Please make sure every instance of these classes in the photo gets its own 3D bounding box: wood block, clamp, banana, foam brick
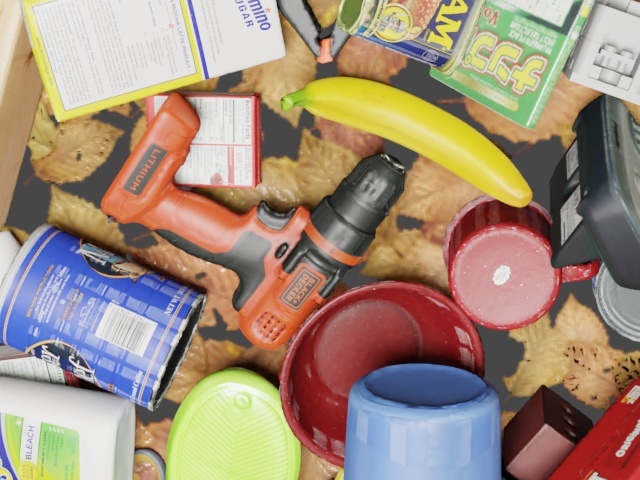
[{"bbox_3d":[-0.275,-0.109,0.824,0.090,0.090,0.206,21,106,2],"label":"wood block"},{"bbox_3d":[0.012,-0.219,0.779,0.120,0.039,0.171,-6,110,14],"label":"clamp"},{"bbox_3d":[0.066,-0.079,0.794,0.197,0.069,0.037,20,137,-5],"label":"banana"},{"bbox_3d":[0.179,0.160,0.832,0.053,0.078,0.051,37,108,-2],"label":"foam brick"}]

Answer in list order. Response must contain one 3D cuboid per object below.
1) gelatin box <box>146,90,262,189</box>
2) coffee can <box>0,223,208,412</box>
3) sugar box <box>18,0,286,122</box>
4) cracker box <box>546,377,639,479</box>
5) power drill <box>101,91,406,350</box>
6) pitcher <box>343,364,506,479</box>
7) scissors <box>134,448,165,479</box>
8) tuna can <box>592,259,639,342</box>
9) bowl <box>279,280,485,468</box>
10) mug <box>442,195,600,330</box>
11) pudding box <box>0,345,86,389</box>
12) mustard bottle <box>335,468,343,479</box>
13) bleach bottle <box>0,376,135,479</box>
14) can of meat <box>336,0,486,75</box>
[{"bbox_3d":[-0.090,-0.079,0.835,0.089,0.030,0.073,2,105,5],"label":"gelatin box"},{"bbox_3d":[-0.174,0.061,0.846,0.140,0.102,0.103,24,107,1],"label":"coffee can"},{"bbox_3d":[-0.119,-0.156,0.770,0.176,0.048,0.093,-19,121,-14],"label":"sugar box"},{"bbox_3d":[0.251,0.236,0.780,0.164,0.072,0.213,-41,114,-23],"label":"cracker box"},{"bbox_3d":[-0.053,-0.028,0.799,0.187,0.057,0.185,35,108,-8],"label":"power drill"},{"bbox_3d":[0.085,0.220,0.782,0.145,0.148,0.243,12,107,41],"label":"pitcher"},{"bbox_3d":[-0.165,0.264,0.943,0.096,0.016,0.202,-13,102,12],"label":"scissors"},{"bbox_3d":[0.251,0.033,0.810,0.086,0.033,0.086,2,104,8],"label":"tuna can"},{"bbox_3d":[0.044,0.097,0.834,0.162,0.055,0.162,-4,111,-10],"label":"bowl"},{"bbox_3d":[0.149,0.019,0.797,0.117,0.081,0.093,3,105,8],"label":"mug"},{"bbox_3d":[-0.256,0.135,0.912,0.113,0.039,0.090,-8,103,9],"label":"pudding box"},{"bbox_3d":[0.006,0.278,0.898,0.096,0.058,0.192,10,105,-6],"label":"mustard bottle"},{"bbox_3d":[-0.280,0.159,0.868,0.251,0.068,0.102,7,104,7],"label":"bleach bottle"},{"bbox_3d":[0.069,-0.180,0.755,0.083,0.057,0.102,17,105,-20],"label":"can of meat"}]
